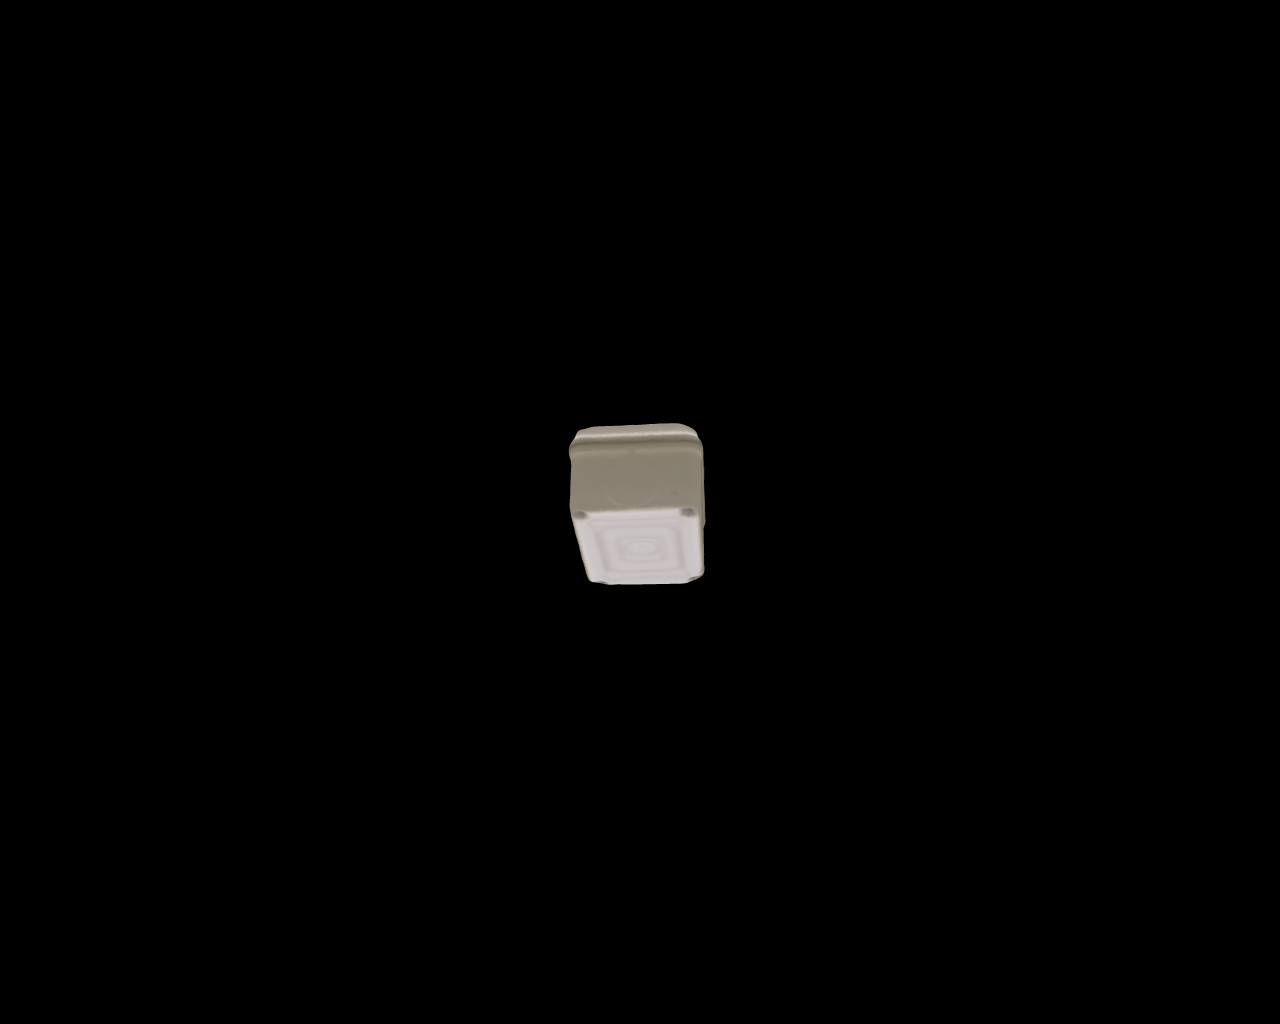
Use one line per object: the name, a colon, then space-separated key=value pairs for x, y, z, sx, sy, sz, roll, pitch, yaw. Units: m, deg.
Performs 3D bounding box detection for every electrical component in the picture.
electrical component: x=0.001 y=-0.003 z=0.650 sx=0.078 sy=0.057 sz=0.113 roll=-2 pitch=-27 yaw=3
